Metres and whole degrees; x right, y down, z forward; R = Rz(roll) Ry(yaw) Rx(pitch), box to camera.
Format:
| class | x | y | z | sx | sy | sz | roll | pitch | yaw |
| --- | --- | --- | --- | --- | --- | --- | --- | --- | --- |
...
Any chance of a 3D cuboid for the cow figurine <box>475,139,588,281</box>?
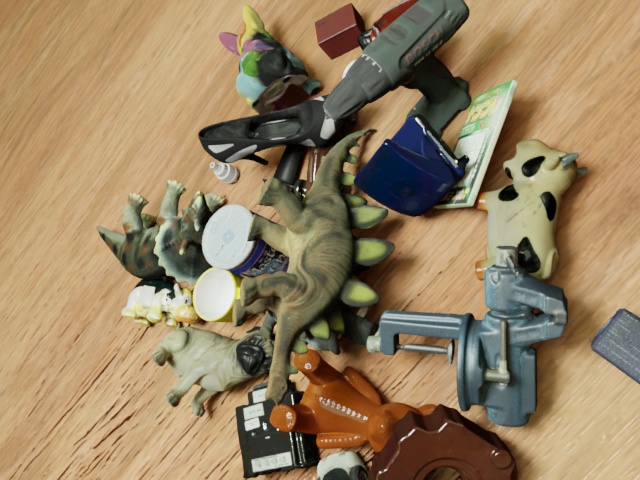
| class | x | y | z | sx | sy | sz | roll | pitch | yaw |
| --- | --- | --- | --- | --- | --- | --- | --- | --- | --- |
| cow figurine | 0.272 | -0.040 | 0.693 | 0.127 | 0.085 | 0.195 | -5 | 71 | 36 |

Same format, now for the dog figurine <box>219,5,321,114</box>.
| class | x | y | z | sx | sy | sz | roll | pitch | yaw |
| --- | --- | --- | --- | --- | --- | --- | --- | --- | --- |
| dog figurine | -0.114 | -0.328 | 0.964 | 0.108 | 0.191 | 0.219 | -43 | 74 | 21 |

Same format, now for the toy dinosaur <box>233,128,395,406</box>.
| class | x | y | z | sx | sy | sz | roll | pitch | yaw |
| --- | --- | --- | --- | --- | --- | --- | --- | --- | --- |
| toy dinosaur | -0.002 | -0.002 | 0.757 | 0.105 | 0.198 | 0.471 | 129 | 155 | -58 |

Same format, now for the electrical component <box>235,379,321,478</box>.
| class | x | y | z | sx | sy | sz | roll | pitch | yaw |
| --- | --- | --- | --- | --- | --- | --- | --- | --- | --- |
| electrical component | -0.066 | 0.282 | 0.816 | 0.115 | 0.058 | 0.134 | -19 | 66 | 24 |

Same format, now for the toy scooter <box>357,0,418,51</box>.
| class | x | y | z | sx | sy | sz | roll | pitch | yaw |
| --- | --- | --- | --- | --- | --- | --- | --- | --- | --- |
| toy scooter | 0.138 | -0.330 | 0.852 | 0.135 | 0.075 | 0.184 | -32 | 32 | 8 |

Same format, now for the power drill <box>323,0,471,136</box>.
| class | x | y | z | sx | sy | sz | roll | pitch | yaw |
| --- | --- | --- | --- | --- | --- | --- | --- | --- | --- |
| power drill | 0.125 | -0.220 | 0.765 | 0.232 | 0.207 | 0.086 | -48 | 51 | 8 |

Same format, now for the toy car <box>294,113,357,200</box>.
| class | x | y | z | sx | sy | sz | roll | pitch | yaw |
| --- | --- | --- | --- | --- | --- | --- | --- | --- | --- |
| toy car | 0.007 | -0.148 | 0.906 | 0.089 | 0.053 | 0.202 | 4 | 76 | 29 |

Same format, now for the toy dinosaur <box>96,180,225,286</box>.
| class | x | y | z | sx | sy | sz | roll | pitch | yaw |
| --- | --- | --- | --- | --- | --- | --- | --- | --- | --- |
| toy dinosaur | -0.303 | 0.007 | 0.999 | 0.405 | 0.131 | 0.192 | -18 | 54 | 35 |

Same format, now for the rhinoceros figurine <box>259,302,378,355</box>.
| class | x | y | z | sx | sy | sz | roll | pitch | yaw |
| --- | --- | --- | --- | --- | --- | --- | --- | --- | --- |
| rhinoceros figurine | -0.008 | 0.119 | 0.806 | 0.191 | 0.073 | 0.112 | 17 | 43 | 28 |

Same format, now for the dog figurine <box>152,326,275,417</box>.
| class | x | y | z | sx | sy | sz | roll | pitch | yaw |
| --- | --- | --- | --- | --- | --- | --- | --- | --- | --- |
| dog figurine | -0.163 | 0.178 | 0.895 | 0.190 | 0.121 | 0.172 | -33 | 64 | 3 |

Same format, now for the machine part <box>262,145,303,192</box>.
| class | x | y | z | sx | sy | sz | roll | pitch | yaw |
| --- | --- | --- | --- | --- | --- | --- | --- | --- | --- |
| machine part | -0.061 | -0.124 | 0.948 | 0.084 | 0.039 | 0.138 | 11 | 83 | 41 |

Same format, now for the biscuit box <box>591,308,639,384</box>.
| class | x | y | z | sx | sy | sz | roll | pitch | yaw |
| --- | --- | --- | --- | --- | --- | --- | --- | --- | --- |
| biscuit box | 0.397 | 0.156 | 0.572 | 0.203 | 0.059 | 0.063 | 42 | 100 | 33 |

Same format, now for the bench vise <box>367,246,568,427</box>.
| class | x | y | z | sx | sy | sz | roll | pitch | yaw |
| --- | --- | --- | --- | --- | --- | --- | --- | --- | --- |
| bench vise | 0.172 | 0.114 | 0.660 | 0.241 | 0.129 | 0.223 | 0 | 110 | 24 |

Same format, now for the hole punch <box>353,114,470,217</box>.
| class | x | y | z | sx | sy | sz | roll | pitch | yaw |
| --- | --- | --- | --- | --- | --- | --- | --- | --- | --- |
| hole punch | 0.121 | -0.091 | 0.740 | 0.116 | 0.092 | 0.142 | 49 | 145 | 7 |

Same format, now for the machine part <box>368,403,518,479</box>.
| class | x | y | z | sx | sy | sz | roll | pitch | yaw |
| --- | --- | --- | --- | --- | --- | --- | --- | --- | --- |
| machine part | 0.147 | 0.291 | 0.639 | 0.179 | 0.056 | 0.179 | 0 | 93 | 3 |

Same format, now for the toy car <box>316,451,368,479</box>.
| class | x | y | z | sx | sy | sz | roll | pitch | yaw |
| --- | --- | --- | --- | --- | --- | --- | --- | --- | --- |
| toy car | 0.049 | 0.389 | 0.717 | 0.073 | 0.056 | 0.202 | -26 | 65 | 16 |

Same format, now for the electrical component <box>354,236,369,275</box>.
| class | x | y | z | sx | sy | sz | roll | pitch | yaw |
| --- | --- | --- | --- | --- | --- | --- | --- | --- | --- |
| electrical component | 0.048 | 0.024 | 0.845 | 0.094 | 0.021 | 0.063 | -33 | 61 | 17 |

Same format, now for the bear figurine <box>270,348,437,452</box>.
| class | x | y | z | sx | sy | sz | roll | pitch | yaw |
| --- | --- | --- | --- | --- | --- | --- | --- | --- | --- |
| bear figurine | 0.053 | 0.238 | 0.717 | 0.196 | 0.131 | 0.120 | 13 | 71 | 40 |

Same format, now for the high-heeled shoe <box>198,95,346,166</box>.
| class | x | y | z | sx | sy | sz | roll | pitch | yaw |
| --- | --- | --- | --- | --- | --- | --- | --- | --- | --- |
| high-heeled shoe | -0.072 | -0.193 | 0.856 | 0.249 | 0.145 | 0.086 | -32 | 54 | 29 |

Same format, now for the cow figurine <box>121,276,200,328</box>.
| class | x | y | z | sx | sy | sz | roll | pitch | yaw |
| --- | --- | --- | --- | --- | --- | --- | --- | --- | --- |
| cow figurine | -0.282 | 0.111 | 0.995 | 0.168 | 0.068 | 0.098 | -2 | 62 | 29 |
